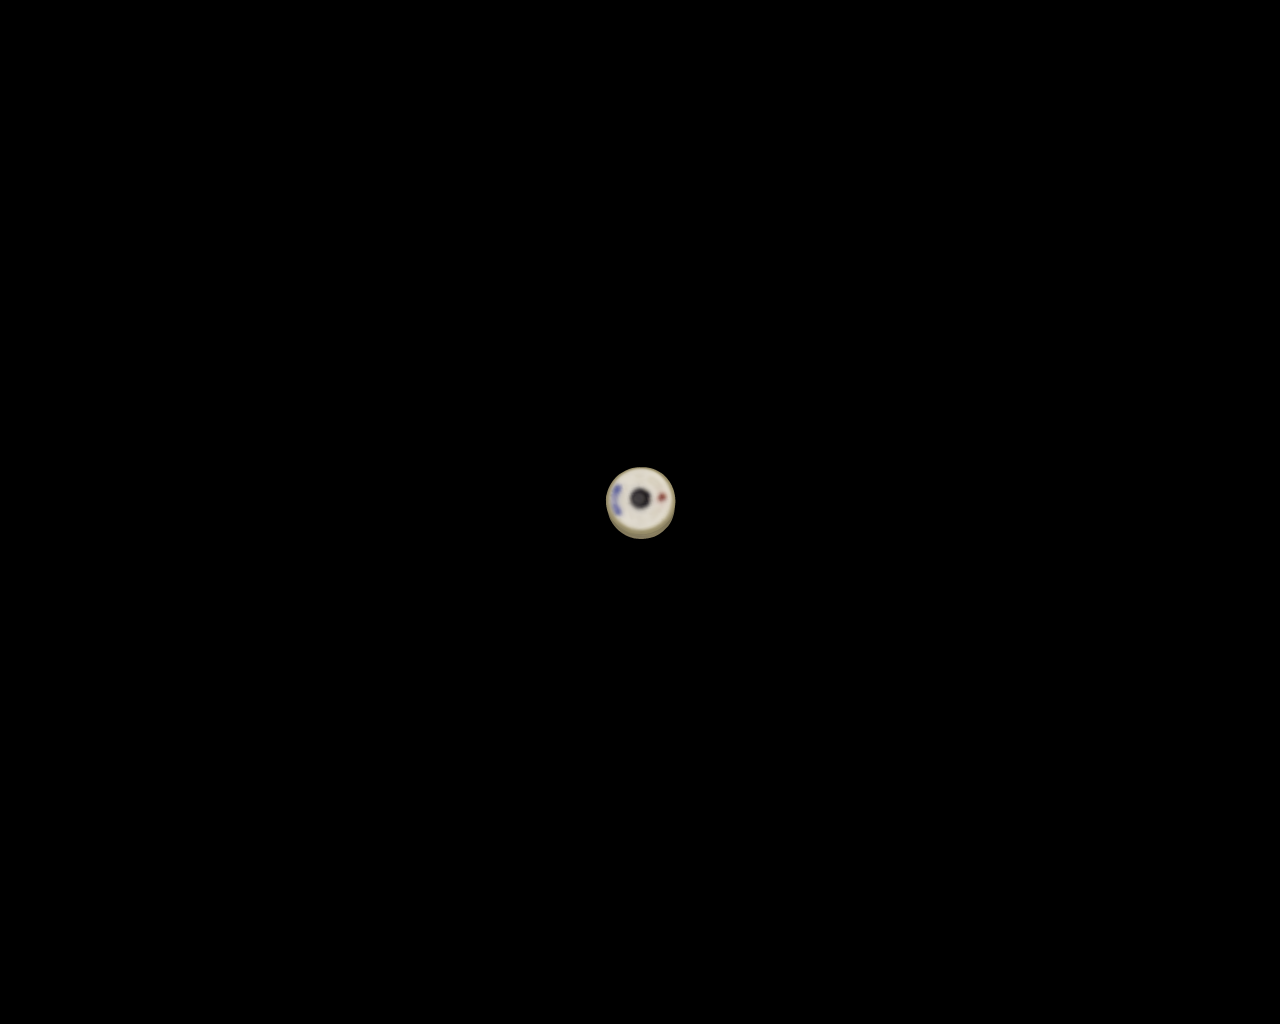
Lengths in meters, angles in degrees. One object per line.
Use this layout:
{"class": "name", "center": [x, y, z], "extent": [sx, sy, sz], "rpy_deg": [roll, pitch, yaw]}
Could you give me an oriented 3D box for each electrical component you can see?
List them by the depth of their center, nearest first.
{"class": "electrical component", "center": [0.001, -0.003, 0.650], "extent": [0.040, 0.040, 0.078], "rpy_deg": [0, -9, 0]}
